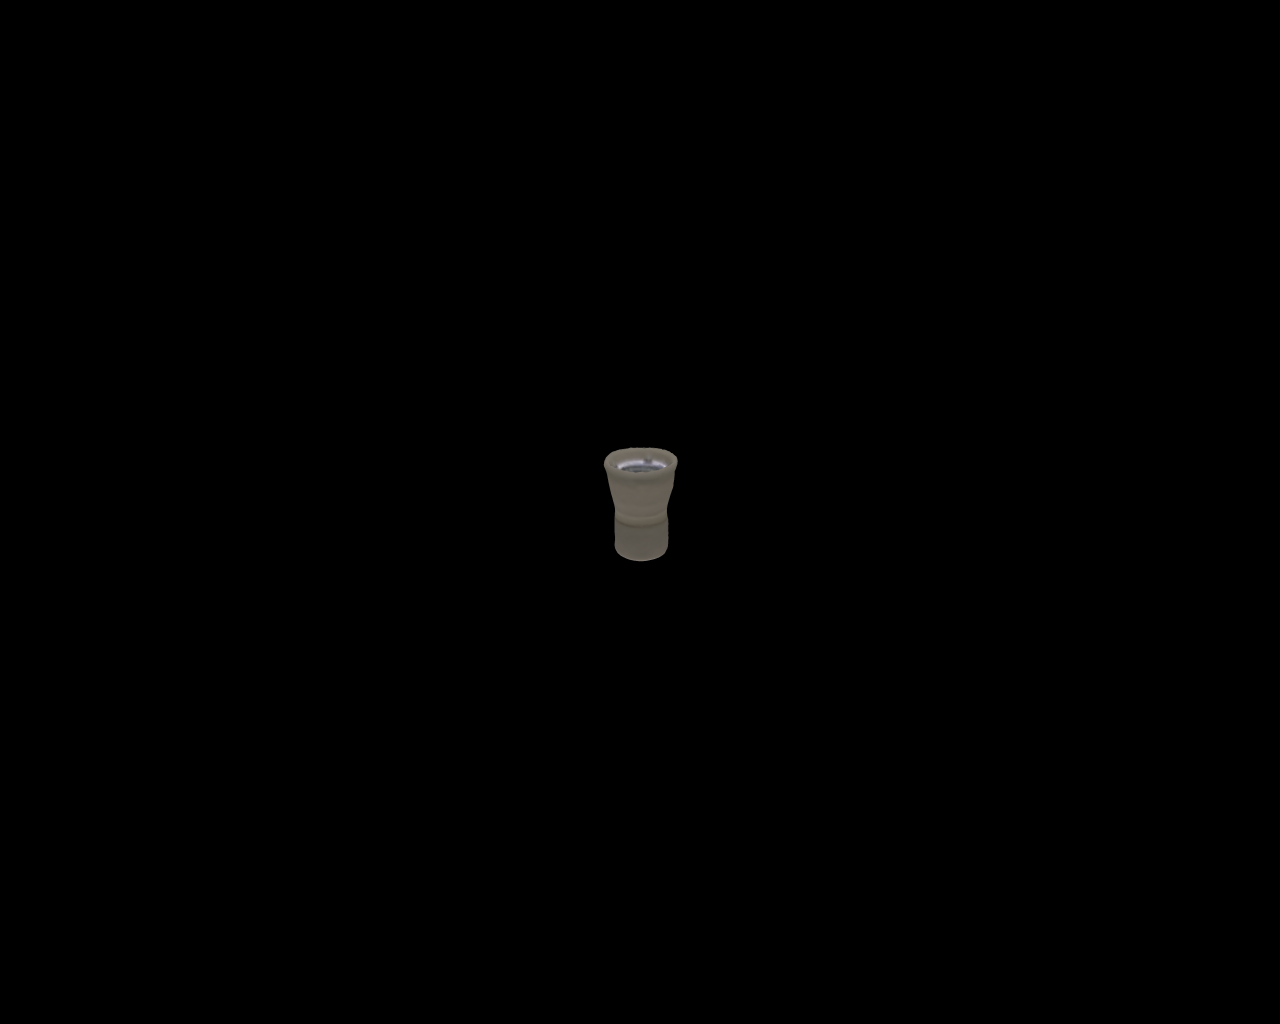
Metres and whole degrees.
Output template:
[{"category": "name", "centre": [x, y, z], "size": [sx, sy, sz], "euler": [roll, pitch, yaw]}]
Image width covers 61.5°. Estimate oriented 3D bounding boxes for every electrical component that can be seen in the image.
[{"category": "electrical component", "centre": [0.001, -0.003, 0.650], "size": [0.044, 0.065, 0.044], "euler": [0, 25, 0]}]
